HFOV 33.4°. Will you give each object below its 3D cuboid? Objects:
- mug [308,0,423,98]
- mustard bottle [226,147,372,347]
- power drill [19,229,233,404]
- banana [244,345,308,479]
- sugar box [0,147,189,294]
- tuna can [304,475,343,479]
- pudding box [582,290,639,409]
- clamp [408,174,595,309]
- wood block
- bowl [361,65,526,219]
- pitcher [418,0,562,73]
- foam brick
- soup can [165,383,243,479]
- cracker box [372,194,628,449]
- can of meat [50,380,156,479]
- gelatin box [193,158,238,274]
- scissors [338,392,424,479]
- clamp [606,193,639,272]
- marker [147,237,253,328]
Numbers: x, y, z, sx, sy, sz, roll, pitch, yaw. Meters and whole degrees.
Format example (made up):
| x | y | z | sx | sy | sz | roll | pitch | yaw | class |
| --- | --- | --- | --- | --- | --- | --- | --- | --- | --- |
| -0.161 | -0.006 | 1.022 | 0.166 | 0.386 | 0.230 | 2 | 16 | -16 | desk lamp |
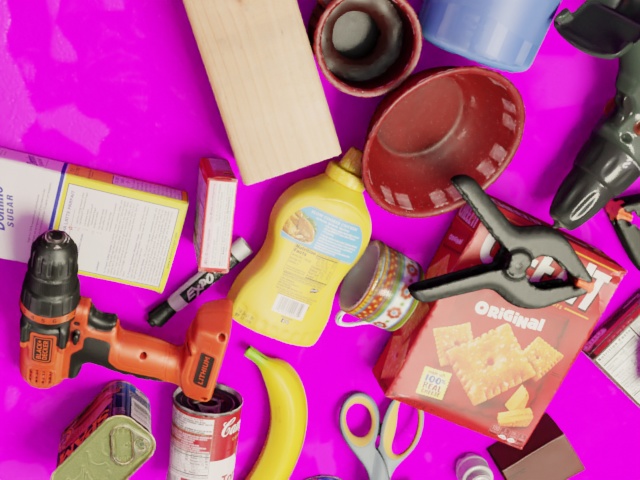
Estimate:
| x | y | z | sx | sy | sz | roll | pitch | yaw | class |
| --- | --- | --- | --- | --- | --- | --- | --- | --- | --- |
| 0.026 | -0.185 | 0.926 | 0.117 | 0.081 | 0.093 | 41 | 98 | -19 | mug |
| -0.007 | 0.001 | 0.995 | 0.096 | 0.058 | 0.192 | 23 | 104 | -22 | mustard bottle |
| -0.176 | 0.074 | 0.961 | 0.187 | 0.057 | 0.185 | 12 | 133 | -7 | power drill |
| -0.050 | 0.198 | 1.070 | 0.069 | 0.037 | 0.198 | 9 | 106 | 7 | banana |
| -0.215 | -0.018 | 0.963 | 0.176 | 0.048 | 0.093 | 15 | 106 | -10 | sugar box |
| 0.003 | 0.290 | 1.108 | 0.086 | 0.034 | 0.086 | -3 | 109 | -9 | tuna can |
| 0.339 | 0.120 | 1.105 | 0.090 | 0.039 | 0.113 | -45 | 108 | 6 | pudding box |
| 0.172 | 0.008 | 0.966 | 0.171 | 0.039 | 0.120 | 7 | 111 | -16 | clamp |
| -0.058 | -0.164 | 0.915 | 0.090 | 0.091 | 0.206 | -19 | 111 | -3 | wood block |
| 0.102 | -0.099 | 0.965 | 0.162 | 0.055 | 0.162 | -14 | 133 | -16 | bowl |
| 0.161 | -0.276 | 0.903 | 0.144 | 0.149 | 0.243 | 9 | 111 | -31 | pitcher |
| 0.225 | 0.228 | 1.115 | 0.078 | 0.051 | 0.053 | -30 | 109 | 1 | foam brick |
| -0.114 | 0.198 | 1.040 | 0.068 | 0.068 | 0.102 | 5 | 108 | -11 | soup can |
| 0.174 | 0.081 | 1.046 | 0.164 | 0.072 | 0.214 | 24 | 102 | -16 | cracker box |
| -0.205 | 0.192 | 1.014 | 0.102 | 0.084 | 0.057 | -45 | 109 | 7 | can of meat |
| -0.095 | -0.023 | 0.965 | 0.030 | 0.073 | 0.089 | 3 | 108 | -12 | gelatin box |
| 0.043 | 0.242 | 1.073 | 0.096 | 0.016 | 0.201 | 23 | 81 | -4 | scissors |
| 0.374 | 0.015 | 1.076 | 0.209 | 0.036 | 0.165 | 15 | 106 | -17 | clamp |
| -0.116 | 0.042 | 1.012 | 0.121 | 0.020 | 0.020 | -39 | 110 | 5 | marker |
